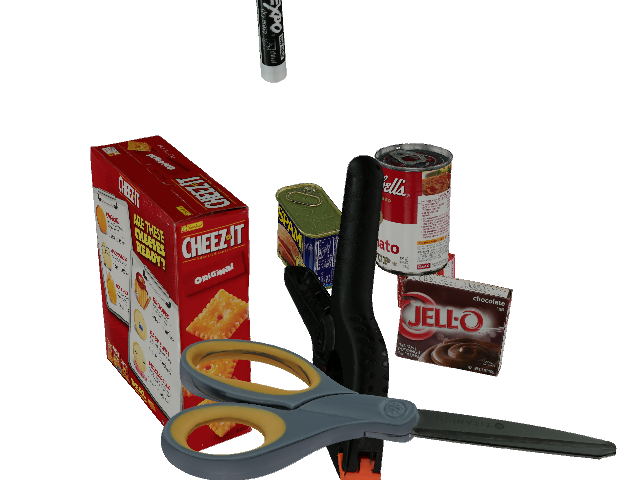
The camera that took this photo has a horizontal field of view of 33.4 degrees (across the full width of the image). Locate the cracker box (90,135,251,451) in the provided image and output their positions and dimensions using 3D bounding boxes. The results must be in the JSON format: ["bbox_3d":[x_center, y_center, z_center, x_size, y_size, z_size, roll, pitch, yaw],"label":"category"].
[{"bbox_3d":[-0.122,0.041,0.883,0.072,0.214,0.164,-15,33,-29],"label":"cracker box"}]

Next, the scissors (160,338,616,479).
[{"bbox_3d":[0.018,0.087,0.466,0.202,0.016,0.096,15,34,22],"label":"scissors"}]

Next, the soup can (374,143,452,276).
[{"bbox_3d":[0.081,-0.028,0.944,0.068,0.102,0.068,-1,23,0],"label":"soup can"}]

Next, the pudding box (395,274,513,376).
[{"bbox_3d":[0.140,0.086,1.123,0.113,0.090,0.039,9,21,12],"label":"pudding box"}]

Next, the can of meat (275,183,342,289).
[{"bbox_3d":[-0.012,-0.003,1.217,0.057,0.084,0.102,-13,39,-20],"label":"can of meat"}]

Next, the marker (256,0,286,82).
[{"bbox_3d":[-0.035,-0.162,0.737,0.020,0.020,0.121,0,-43,2],"label":"marker"}]

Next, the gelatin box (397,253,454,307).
[{"bbox_3d":[0.134,0.052,1.360,0.073,0.089,0.030,17,34,36],"label":"gelatin box"}]

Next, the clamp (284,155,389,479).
[{"bbox_3d":[0.018,0.058,0.728,0.036,0.210,0.165,5,-39,-18],"label":"clamp"}]
